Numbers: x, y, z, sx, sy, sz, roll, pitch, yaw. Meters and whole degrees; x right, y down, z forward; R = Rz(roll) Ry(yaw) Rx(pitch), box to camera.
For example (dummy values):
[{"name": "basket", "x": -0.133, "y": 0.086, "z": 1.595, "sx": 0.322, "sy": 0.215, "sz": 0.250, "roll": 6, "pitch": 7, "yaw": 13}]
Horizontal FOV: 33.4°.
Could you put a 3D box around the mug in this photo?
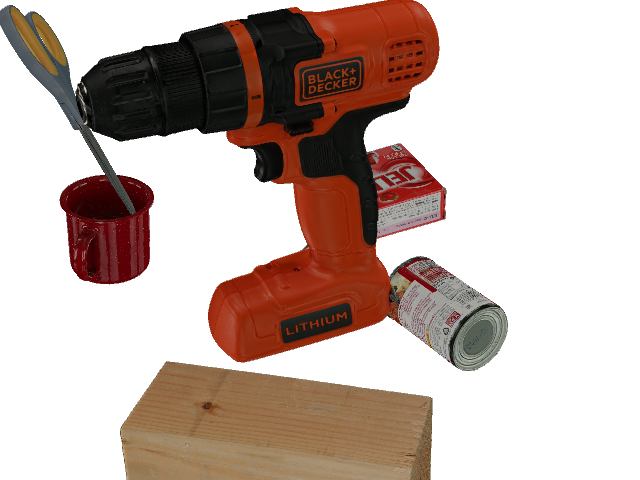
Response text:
[{"name": "mug", "x": -0.217, "y": -0.003, "z": 1.074, "sx": 0.093, "sy": 0.081, "sz": 0.117, "roll": 9, "pitch": 33, "yaw": 8}]

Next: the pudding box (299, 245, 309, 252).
[{"name": "pudding box", "x": -0.016, "y": 0.043, "z": 1.240, "sx": 0.039, "sy": 0.090, "sz": 0.113, "roll": 33, "pitch": 32, "yaw": 8}]

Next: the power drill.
[{"name": "power drill", "x": -0.027, "y": -0.027, "z": 0.558, "sx": 0.184, "sy": 0.188, "sz": 0.057, "roll": -14, "pitch": 38, "yaw": -18}]

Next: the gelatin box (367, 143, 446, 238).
[{"name": "gelatin box", "x": 0.037, "y": -0.034, "z": 0.783, "sx": 0.089, "sy": 0.030, "sz": 0.073, "roll": -17, "pitch": 37, "yaw": -15}]

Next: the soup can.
[{"name": "soup can", "x": 0.113, "y": 0.066, "z": 0.974, "sx": 0.068, "sy": 0.068, "sz": 0.102, "roll": 0, "pitch": 24, "yaw": -37}]

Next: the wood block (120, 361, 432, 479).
[{"name": "wood block", "x": -0.028, "y": 0.159, "z": 0.774, "sx": 0.206, "sy": 0.090, "sz": 0.090, "roll": 6, "pitch": 29, "yaw": 14}]

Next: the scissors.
[{"name": "scissors", "x": -0.215, "y": -0.121, "z": 0.939, "sx": 0.016, "sy": 0.201, "sz": 0.096, "roll": -27, "pitch": 26, "yaw": 10}]
